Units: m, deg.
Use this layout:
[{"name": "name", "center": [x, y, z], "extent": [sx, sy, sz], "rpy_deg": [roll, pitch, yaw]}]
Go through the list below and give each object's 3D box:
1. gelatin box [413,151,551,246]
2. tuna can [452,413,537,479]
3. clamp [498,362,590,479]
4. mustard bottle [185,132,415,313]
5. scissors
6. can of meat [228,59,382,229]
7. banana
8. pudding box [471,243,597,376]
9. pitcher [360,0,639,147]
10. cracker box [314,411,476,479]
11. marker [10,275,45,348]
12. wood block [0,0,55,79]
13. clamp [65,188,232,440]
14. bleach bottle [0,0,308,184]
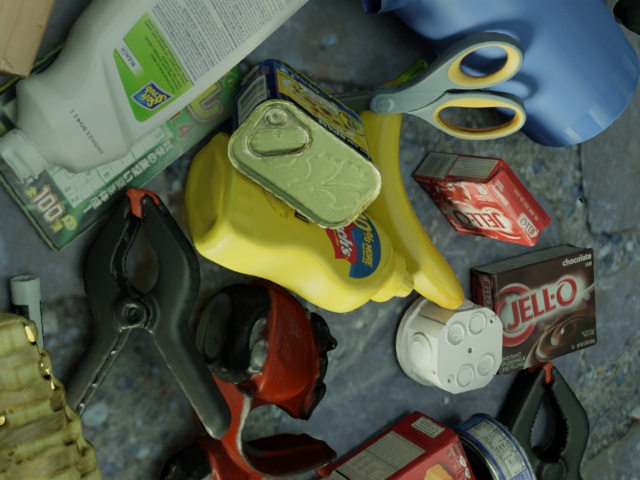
[{"name": "gelatin box", "center": [0.125, -0.032, 0.834], "extent": [0.073, 0.089, 0.030], "rpy_deg": [47, 72, -30]}, {"name": "tuna can", "center": [0.139, 0.190, 0.891], "extent": [0.033, 0.086, 0.086], "rpy_deg": [-26, 113, -24]}, {"name": "clamp", "center": [0.210, 0.209, 0.964], "extent": [0.164, 0.036, 0.210], "rpy_deg": [-1, 98, -23]}, {"name": "mustard bottle", "center": [-0.005, 0.001, 0.762], "extent": [0.191, 0.096, 0.058], "rpy_deg": [27, 127, -34]}, {"name": "scissors", "center": [0.056, -0.113, 0.749], "extent": [0.201, 0.016, 0.096], "rpy_deg": [8, 132, -13]}, {"name": "can of meat", "center": [-0.012, -0.068, 0.716], "extent": [0.102, 0.084, 0.057], "rpy_deg": [34, 113, -23]}, {"name": "banana", "center": [0.062, -0.035, 0.812], "extent": [0.037, 0.070, 0.198], "rpy_deg": [-49, 131, -61]}, {"name": "pudding box", "center": [0.185, 0.058, 0.921], "extent": [0.113, 0.039, 0.090], "rpy_deg": [-14, 107, -29]}, {"name": "pitcher", "center": [0.141, -0.186, 0.796], "extent": [0.149, 0.145, 0.242], "rpy_deg": [-34, 129, 23]}, {"name": "cracker box", "center": [0.039, 0.264, 0.846], "extent": [0.213, 0.072, 0.164], "rpy_deg": [-30, 112, -22]}, {"name": "marker", "center": [-0.189, 0.084, 0.702], "extent": [0.020, 0.020, 0.121], "rpy_deg": [-9, 105, -31]}, {"name": "wood block", "center": [-0.184, -0.205, 0.606], "extent": [0.090, 0.090, 0.206], "rpy_deg": [20, 89, -33]}, {"name": "clamp", "center": [-0.109, 0.054, 0.707], "extent": [0.120, 0.039, 0.171], "rpy_deg": [9, 96, 2]}, {"name": "bleach bottle", "center": [-0.104, -0.133, 0.668], "extent": [0.250, 0.068, 0.102], "rpy_deg": [-43, 123, -16]}]
